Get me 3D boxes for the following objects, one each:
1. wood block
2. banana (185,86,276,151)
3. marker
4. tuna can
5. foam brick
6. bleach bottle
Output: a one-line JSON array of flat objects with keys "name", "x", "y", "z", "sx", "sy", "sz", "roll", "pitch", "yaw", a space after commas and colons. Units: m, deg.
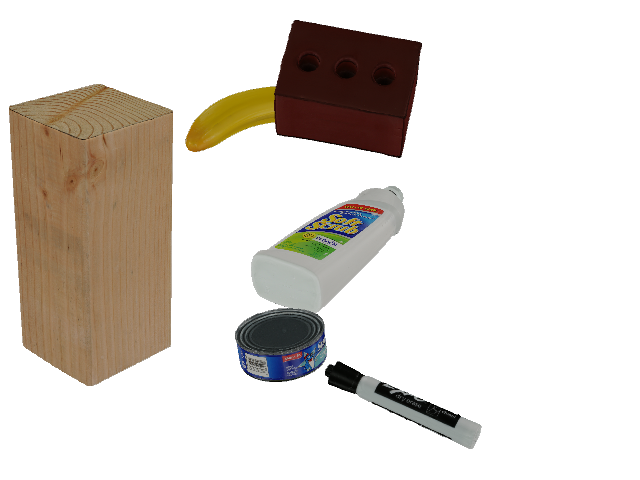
[{"name": "wood block", "x": -0.177, "y": -0.005, "z": 0.834, "sx": 0.090, "sy": 0.206, "sz": 0.090, "roll": 23, "pitch": 32, "yaw": 34}, {"name": "banana", "x": -0.058, "y": -0.128, "z": 1.098, "sx": 0.197, "sy": 0.037, "sz": 0.070, "roll": -9, "pitch": 48, "yaw": -31}, {"name": "marker", "x": 0.058, "y": 0.118, "z": 0.774, "sx": 0.121, "sy": 0.020, "sz": 0.020, "roll": 22, "pitch": 8, "yaw": 20}, {"name": "tuna can", "x": -0.037, "y": 0.099, "z": 1.016, "sx": 0.086, "sy": 0.034, "sz": 0.086, "roll": -6, "pitch": 24, "yaw": 2}, {"name": "foam brick", "x": 0.016, "y": -0.088, "z": 0.623, "sx": 0.078, "sy": 0.053, "sz": 0.051, "roll": 11, "pitch": -20, "yaw": 7}, {"name": "bleach bottle", "x": 0.025, "y": -0.005, "z": 1.328, "sx": 0.103, "sy": 0.068, "sz": 0.250, "roll": 16, "pitch": 36, "yaw": 27}]
